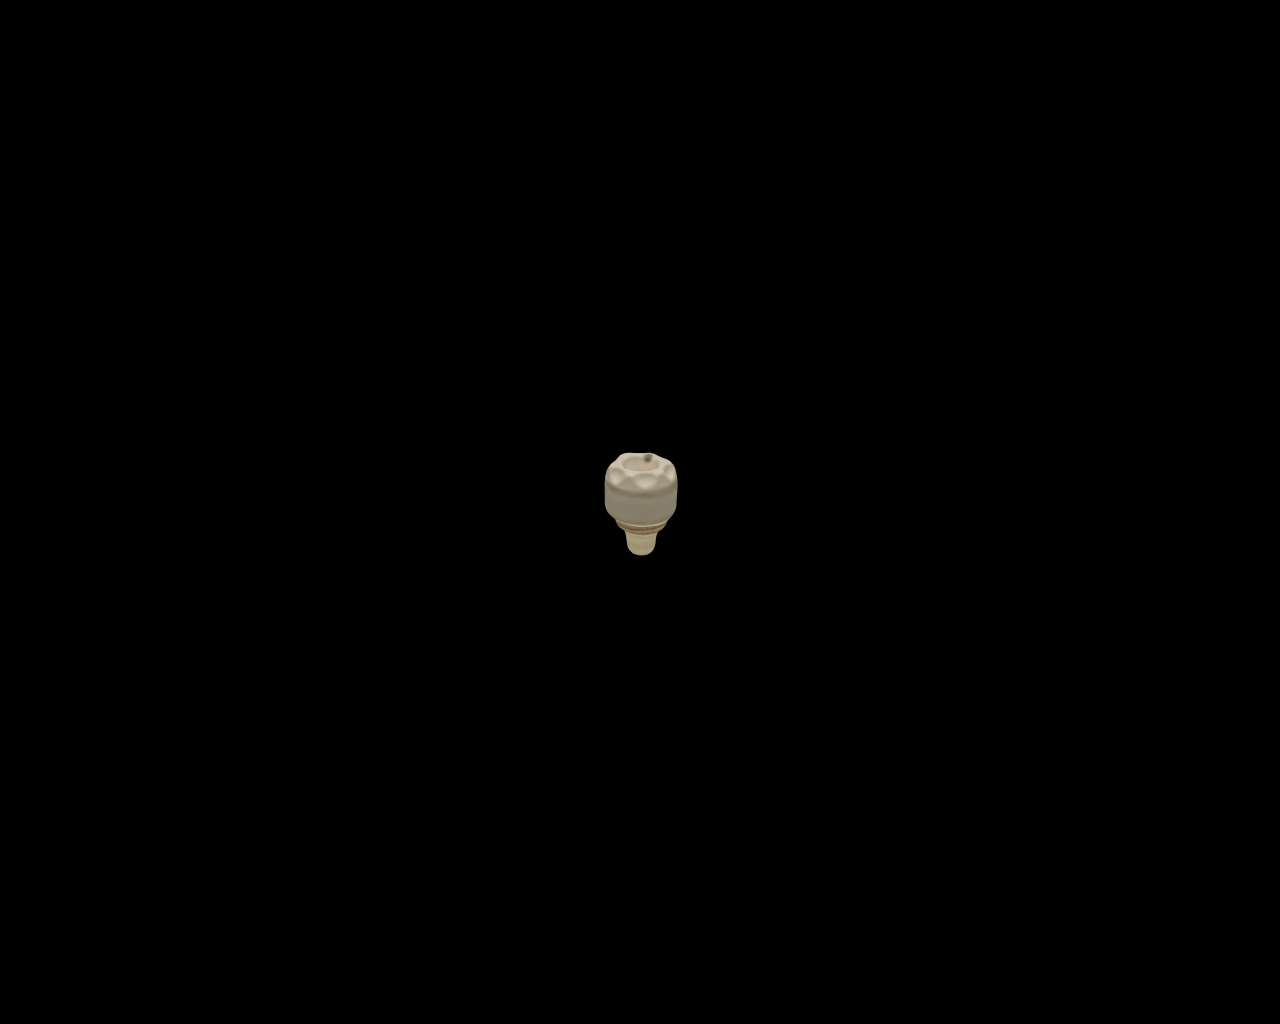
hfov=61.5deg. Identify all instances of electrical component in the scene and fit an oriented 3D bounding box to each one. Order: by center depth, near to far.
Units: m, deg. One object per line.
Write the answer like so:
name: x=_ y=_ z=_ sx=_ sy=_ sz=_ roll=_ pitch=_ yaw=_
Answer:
electrical component: x=0.001 y=-0.003 z=0.650 sx=0.043 sy=0.062 sz=0.043 roll=0 pitch=26 yaw=0
